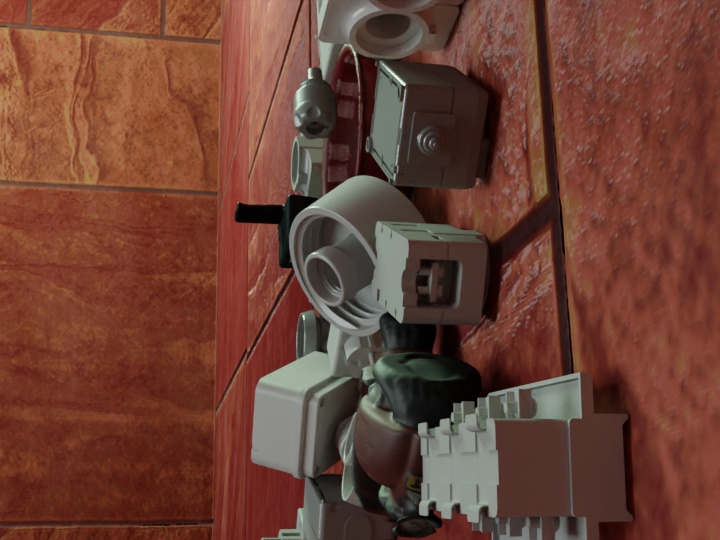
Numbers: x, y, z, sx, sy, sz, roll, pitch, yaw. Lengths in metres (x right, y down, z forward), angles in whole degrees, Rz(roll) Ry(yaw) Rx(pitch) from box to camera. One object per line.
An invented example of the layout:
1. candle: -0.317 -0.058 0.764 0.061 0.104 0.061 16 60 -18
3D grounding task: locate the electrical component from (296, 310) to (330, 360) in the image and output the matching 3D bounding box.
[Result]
1. electrical component: -0.027 0.066 0.990 0.078 0.057 0.058 108 160 -53

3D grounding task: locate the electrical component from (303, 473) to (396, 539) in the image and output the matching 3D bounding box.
1. electrical component: -0.011 0.203 0.876 0.096 0.062 0.061 -152 64 -77

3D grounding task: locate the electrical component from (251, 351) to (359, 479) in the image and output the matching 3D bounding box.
1. electrical component: -0.037 0.120 0.905 0.113 0.057 0.078 -21 -61 -62

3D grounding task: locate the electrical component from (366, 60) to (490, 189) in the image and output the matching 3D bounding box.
1. electrical component: 0.045 -0.088 0.661 0.096 0.061 0.061 -116 30 -66

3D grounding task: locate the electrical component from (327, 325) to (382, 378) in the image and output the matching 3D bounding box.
1. electrical component: 0.005 0.062 0.861 0.076 0.047 0.065 -104 20 -52

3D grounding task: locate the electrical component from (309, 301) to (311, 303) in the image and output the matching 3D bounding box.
1. electrical component: -0.035 -0.004 1.074 0.066 0.048 0.055 -107 15 -58

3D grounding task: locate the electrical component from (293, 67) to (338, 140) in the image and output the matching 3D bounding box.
1. electrical component: -0.035 -0.134 0.847 0.035 0.035 0.061 108 163 -54

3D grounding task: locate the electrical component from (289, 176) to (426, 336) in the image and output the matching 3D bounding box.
1. electrical component: -0.004 -0.005 0.752 0.108 0.060 0.108 30 135 35

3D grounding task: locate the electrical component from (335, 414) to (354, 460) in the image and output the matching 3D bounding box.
1. electrical component: 0.005 0.142 0.855 0.062 0.043 0.043 -125 39 -69

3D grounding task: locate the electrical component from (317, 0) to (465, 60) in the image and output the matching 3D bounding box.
1. electrical component: 0.028 -0.207 0.694 0.150 0.089 0.061 114 155 -61

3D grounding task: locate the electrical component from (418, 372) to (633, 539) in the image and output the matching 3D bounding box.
1. electrical component: 0.070 0.092 0.501 0.121 0.063 0.078 138 133 -74

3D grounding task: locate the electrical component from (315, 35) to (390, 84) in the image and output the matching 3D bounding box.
1. electrical component: -0.001 -0.195 0.901 0.096 0.061 0.061 109 160 -55

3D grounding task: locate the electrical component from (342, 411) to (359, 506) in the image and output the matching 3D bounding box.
1. electrical component: 0.023 0.130 0.778 0.099 0.064 0.099 -165 90 -84

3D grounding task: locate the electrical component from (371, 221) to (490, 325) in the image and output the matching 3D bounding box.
1. electrical component: 0.045 0.001 0.658 0.089 0.056 0.050 -138 52 -75

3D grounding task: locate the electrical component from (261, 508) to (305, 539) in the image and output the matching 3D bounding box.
1. electrical component: -0.060 0.275 1.063 0.047 0.077 0.065 -126 39 -71

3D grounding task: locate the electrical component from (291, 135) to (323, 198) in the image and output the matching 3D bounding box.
1. electrical component: -0.038 -0.105 1.076 0.089 0.056 0.050 -104 20 -54
